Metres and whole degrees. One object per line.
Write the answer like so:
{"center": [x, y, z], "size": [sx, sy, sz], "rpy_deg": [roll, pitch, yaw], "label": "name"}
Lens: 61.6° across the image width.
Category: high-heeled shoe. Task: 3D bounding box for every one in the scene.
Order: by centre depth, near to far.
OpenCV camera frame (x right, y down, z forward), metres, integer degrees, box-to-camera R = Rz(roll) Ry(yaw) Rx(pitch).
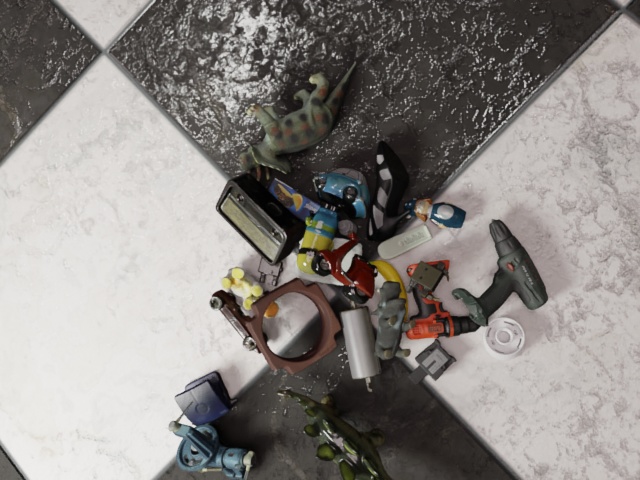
{"center": [0.155, -0.121, 1.382], "size": [0.145, 0.086, 0.249], "rpy_deg": [-33, 58, 37], "label": "high-heeled shoe"}

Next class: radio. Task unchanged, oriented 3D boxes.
{"center": [-0.157, -0.057, 1.387], "size": [0.230, 0.073, 0.131], "rpy_deg": [43, 134, 10], "label": "radio"}

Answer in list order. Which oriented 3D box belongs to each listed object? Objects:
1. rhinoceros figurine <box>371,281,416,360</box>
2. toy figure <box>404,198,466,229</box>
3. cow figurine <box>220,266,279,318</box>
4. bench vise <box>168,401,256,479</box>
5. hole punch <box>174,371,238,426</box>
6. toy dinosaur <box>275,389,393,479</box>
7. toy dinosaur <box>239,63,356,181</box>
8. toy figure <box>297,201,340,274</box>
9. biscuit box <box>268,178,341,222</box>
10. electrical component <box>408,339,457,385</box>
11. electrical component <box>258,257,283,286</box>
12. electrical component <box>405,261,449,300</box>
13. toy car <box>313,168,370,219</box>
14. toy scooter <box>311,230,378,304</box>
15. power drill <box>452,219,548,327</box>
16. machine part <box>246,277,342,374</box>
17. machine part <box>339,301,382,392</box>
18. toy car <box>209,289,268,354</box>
{"center": [0.172, 0.194, 1.290], "size": [0.073, 0.112, 0.190], "rpy_deg": [2, 93, -21], "label": "rhinoceros figurine"}
{"center": [0.285, -0.071, 1.345], "size": [0.155, 0.057, 0.064], "rpy_deg": [16, 50, 13], "label": "toy figure"}
{"center": [-0.179, 0.137, 1.403], "size": [0.167, 0.098, 0.068], "rpy_deg": [43, 90, -7], "label": "cow figurine"}
{"center": [-0.279, 0.512, 1.322], "size": [0.224, 0.240, 0.129], "rpy_deg": [3, 48, 37], "label": "bench vise"}
{"center": [-0.301, 0.417, 1.395], "size": [0.142, 0.092, 0.116], "rpy_deg": [-28, 84, 4], "label": "hole punch"}
{"center": [0.080, 0.498, 1.258], "size": [0.472, 0.198, 0.105], "rpy_deg": [34, 95, 14], "label": "toy dinosaur"}
{"center": [-0.047, -0.299, 1.403], "size": [0.405, 0.131, 0.192], "rpy_deg": [-27, 92, 3], "label": "toy dinosaur"}
{"center": [-0.006, -0.005, 1.312], "size": [0.082, 0.089, 0.180], "rpy_deg": [21, 92, 19], "label": "toy figure"}
{"center": [-0.043, -0.084, 1.404], "size": [0.203, 0.063, 0.059], "rpy_deg": [31, 92, 12], "label": "biscuit box"}
{"center": [0.267, 0.305, 1.316], "size": [0.119, 0.047, 0.075], "rpy_deg": [-41, 78, 3], "label": "electrical component"}
{"center": [-0.129, 0.072, 1.426], "size": [0.063, 0.021, 0.094], "rpy_deg": [12, 86, 11], "label": "electrical component"}
{"center": [0.259, 0.094, 1.272], "size": [0.078, 0.045, 0.102], "rpy_deg": [22, 79, 31], "label": "electrical component"}
{"center": [0.067, -0.131, 1.376], "size": [0.162, 0.109, 0.103], "rpy_deg": [27, 67, 23], "label": "toy car"}
{"center": [0.076, 0.059, 1.285], "size": [0.183, 0.075, 0.135], "rpy_deg": [39, 72, -21], "label": "toy scooter"}
{"center": [0.416, 0.090, 1.278], "size": [0.207, 0.086, 0.232], "rpy_deg": [-34, 84, -19], "label": "power drill"}
{"center": [-0.066, 0.211, 1.330], "size": [0.201, 0.087, 0.201], "rpy_deg": [-30, 92, -18], "label": "machine part"}
{"center": [0.100, 0.254, 1.338], "size": [0.079, 0.079, 0.243], "rpy_deg": [-13, 84, 9], "label": "machine part"}
{"center": [-0.206, 0.208, 1.393], "size": [0.053, 0.089, 0.202], "rpy_deg": [-45, 77, 8], "label": "toy car"}
